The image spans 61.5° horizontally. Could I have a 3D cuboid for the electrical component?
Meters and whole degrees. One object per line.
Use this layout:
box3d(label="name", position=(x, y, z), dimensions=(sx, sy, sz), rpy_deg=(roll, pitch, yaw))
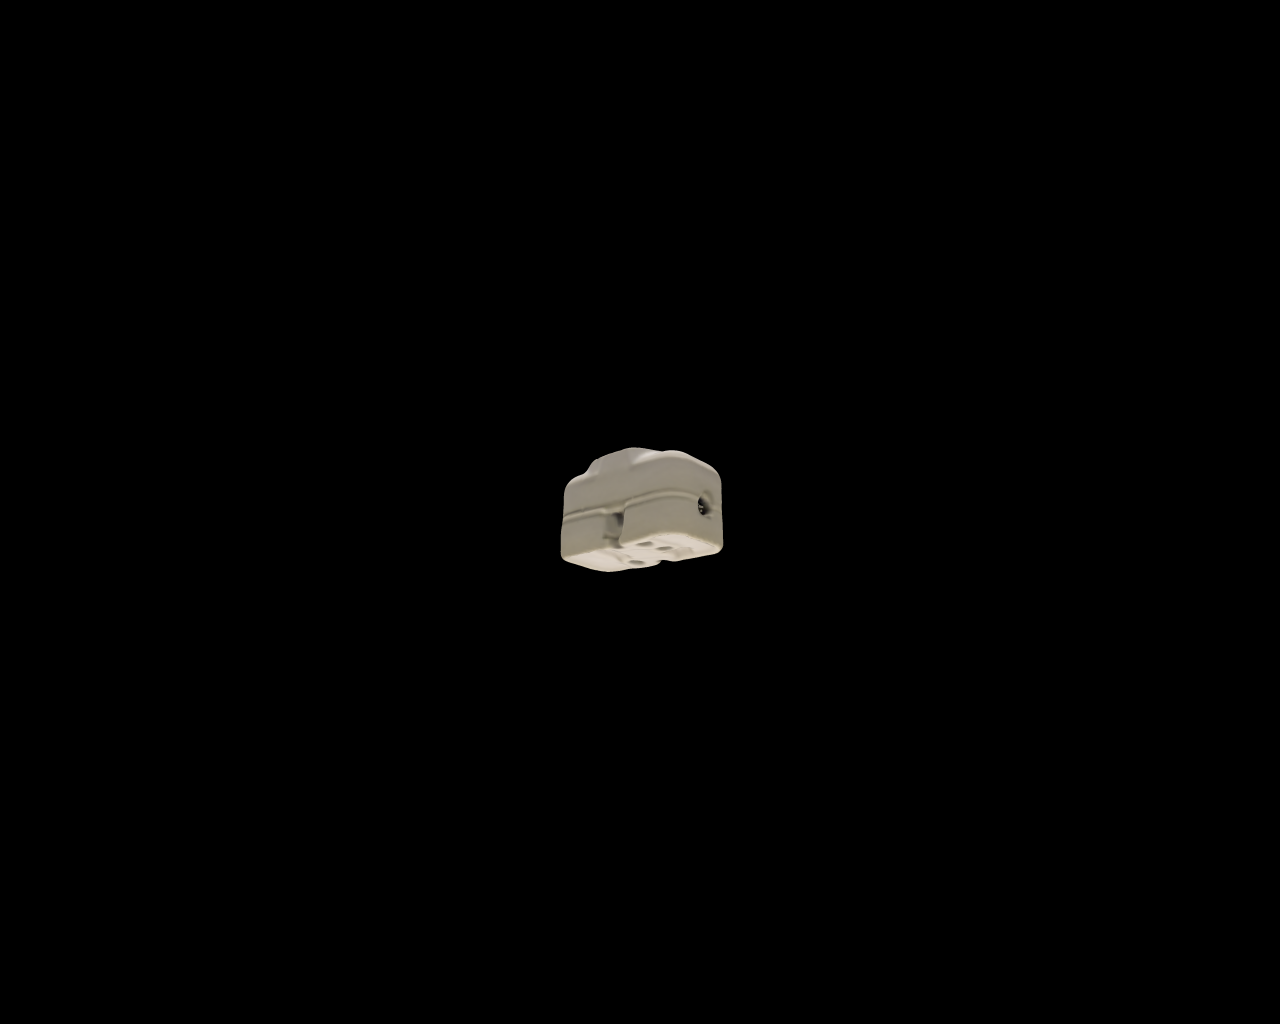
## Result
box3d(label="electrical component", position=(0.001, -0.003, 0.650), dimensions=(0.095, 0.059, 0.053), rpy_deg=(-13, -22, 36))
